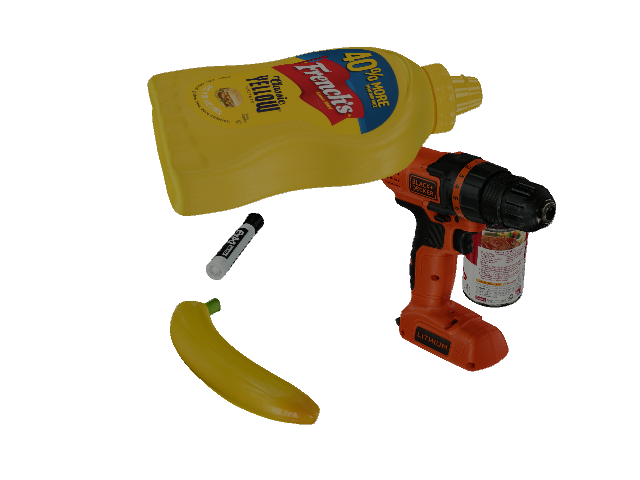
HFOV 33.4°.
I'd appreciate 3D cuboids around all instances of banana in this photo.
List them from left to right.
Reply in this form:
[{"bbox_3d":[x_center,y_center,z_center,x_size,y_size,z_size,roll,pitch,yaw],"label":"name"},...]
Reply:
[{"bbox_3d":[-0.075,0.092,0.862,0.069,0.037,0.198,-13,31,-26],"label":"banana"}]

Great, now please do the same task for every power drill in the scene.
[{"bbox_3d":[0.127,0.016,0.934,0.057,0.188,0.185,-18,27,-34],"label":"power drill"}]

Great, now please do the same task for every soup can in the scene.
[{"bbox_3d":[0.187,0.012,1.142,0.068,0.102,0.068,-2,34,1],"label":"soup can"}]

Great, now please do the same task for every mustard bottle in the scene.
[{"bbox_3d":[0.001,-0.071,0.619,0.191,0.058,0.096,-10,45,-10],"label":"mustard bottle"}]

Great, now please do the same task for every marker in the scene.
[{"bbox_3d":[-0.082,0.003,1.046,0.020,0.020,0.121,0,25,18],"label":"marker"}]
